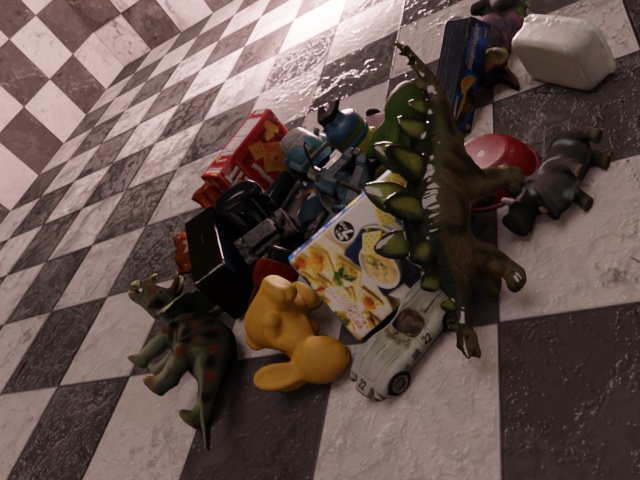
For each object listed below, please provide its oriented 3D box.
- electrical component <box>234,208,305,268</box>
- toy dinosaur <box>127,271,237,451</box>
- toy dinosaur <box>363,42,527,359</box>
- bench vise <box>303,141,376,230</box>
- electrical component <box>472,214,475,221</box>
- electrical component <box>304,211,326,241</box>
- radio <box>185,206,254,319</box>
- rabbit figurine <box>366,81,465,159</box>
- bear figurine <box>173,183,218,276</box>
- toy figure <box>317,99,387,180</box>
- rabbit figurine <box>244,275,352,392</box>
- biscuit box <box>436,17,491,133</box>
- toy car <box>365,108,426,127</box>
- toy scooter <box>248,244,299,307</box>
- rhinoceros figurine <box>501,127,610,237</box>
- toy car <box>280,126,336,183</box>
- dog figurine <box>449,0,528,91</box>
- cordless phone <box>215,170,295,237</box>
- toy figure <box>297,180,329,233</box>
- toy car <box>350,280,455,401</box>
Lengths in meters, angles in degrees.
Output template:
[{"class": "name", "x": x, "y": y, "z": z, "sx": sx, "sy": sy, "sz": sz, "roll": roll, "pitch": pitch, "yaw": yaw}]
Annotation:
[{"class": "electrical component", "x": -0.093, "y": 0.000, "z": 1.016, "sx": 0.115, "sy": 0.134, "sz": 0.058, "roll": -38, "pitch": 76, "yaw": 3}, {"class": "toy dinosaur", "x": -0.216, "y": 0.190, "z": 0.943, "sx": 0.192, "sy": 0.131, "sz": 0.405, "roll": -50, "pitch": 42, "yaw": -13}, {"class": "toy dinosaur", "x": 0.167, "y": -0.073, "z": 0.730, "sx": 0.105, "sy": 0.198, "sz": 0.471, "roll": 125, "pitch": 150, "yaw": -59}, {"class": "bench vise", "x": 0.037, "y": -0.033, "z": 0.911, "sx": 0.224, "sy": 0.128, "sz": 0.240, "roll": 30, "pitch": 82, "yaw": 17}, {"class": "electrical component", "x": 0.190, "y": -0.071, "z": 0.846, "sx": 0.048, "sy": 0.119, "sz": 0.075, "roll": -44, "pitch": 37, "yaw": -16}, {"class": "electrical component", "x": -0.002, "y": -0.003, "z": 0.994, "sx": 0.021, "sy": 0.063, "sz": 0.094, "roll": -2, "pitch": 50, "yaw": 41}, {"class": "radio", "x": -0.190, "y": 0.041, "z": 1.058, "sx": 0.073, "sy": 0.131, "sz": 0.230, "roll": -35, "pitch": 36, "yaw": 7}, {"class": "rabbit figurine", "x": 0.151, "y": -0.187, "z": 0.945, "sx": 0.159, "sy": 0.170, "sz": 0.121, "roll": -41, "pitch": 34, "yaw": -23}, {"class": "bear figurine", "x": -0.277, "y": -0.021, "z": 1.216, "sx": 0.196, "sy": 0.132, "sz": 0.120, "roll": -48, "pitch": 14, "yaw": -20}, {"class": "toy figure", "x": 0.070, "y": -0.187, "z": 1.031, "sx": 0.082, "sy": 0.180, "sz": 0.089, "roll": 15, "pitch": 74, "yaw": 60}, {"class": "rabbit figurine", "x": -0.036, "y": 0.155, "z": 0.806, "sx": 0.173, "sy": 0.121, "sz": 0.162, "roll": 34, "pitch": 87, "yaw": 27}, {"class": "biscuit box", "x": 0.258, "y": -0.303, "z": 0.999, "sx": 0.063, "sy": 0.059, "sz": 0.202, "roll": 19, "pitch": 103, "yaw": 51}, {"class": "toy car", "x": 0.158, "y": -0.246, "z": 1.124, "sx": 0.202, "sy": 0.053, "sz": 0.089, "roll": -6, "pitch": 52, "yaw": 44}, {"class": "toy scooter", "x": -0.085, "y": 0.085, "z": 0.933, "sx": 0.184, "sy": 0.075, "sz": 0.135, "roll": 115, "pitch": 176, "yaw": -80}, {"class": "rhinoceros figurine", "x": 0.334, "y": -0.086, "z": 0.773, "sx": 0.112, "sy": 0.073, "sz": 0.190, "roll": 19, "pitch": 65, "yaw": 49}, {"class": "toy car", "x": -0.035, "y": -0.192, "z": 1.161, "sx": 0.109, "sy": 0.103, "sz": 0.161, "roll": -44, "pitch": 2, "yaw": -3}, {"class": "dog figurine", "x": 0.352, "y": -0.383, "z": 1.058, "sx": 0.191, "sy": 0.108, "sz": 0.219, "roll": -29, "pitch": 41, "yaw": 11}, {"class": "cordless phone", "x": -0.119, "y": -0.093, "z": 1.126, "sx": 0.089, "sy": 0.146, "sz": 0.184, "roll": 8, "pitch": 59, "yaw": 39}, {"class": "toy figure", "x": -0.011, "y": -0.072, "z": 1.084, "sx": 0.154, "sy": 0.064, "sz": 0.057, "roll": -83, "pitch": 16, "yaw": -50}, {"class": "toy car", "x": 0.120, "y": 0.132, "z": 0.741, "sx": 0.202, "sy": 0.056, "sz": 0.074, "roll": -47, "pitch": 36, "yaw": -12}]
